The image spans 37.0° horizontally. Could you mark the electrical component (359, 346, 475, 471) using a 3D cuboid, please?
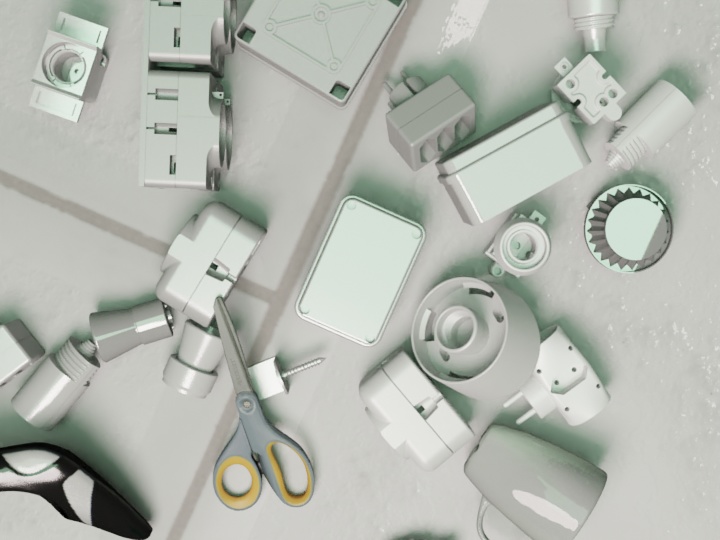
[{"bbox_3d":[0.044,0.121,0.916,0.059,0.053,0.095,-40,93,1],"label":"electrical component"}]

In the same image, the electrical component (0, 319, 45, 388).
[{"bbox_3d":[-0.320,0.063,0.908,0.066,0.047,0.076,-37,93,1],"label":"electrical component"}]

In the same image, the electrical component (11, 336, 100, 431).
[{"bbox_3d":[-0.253,0.092,0.913,0.043,0.043,0.081,40,92,-3],"label":"electrical component"}]

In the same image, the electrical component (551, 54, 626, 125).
[{"bbox_3d":[0.188,-0.149,0.903,0.048,0.055,0.066,-44,93,1],"label":"electrical component"}]

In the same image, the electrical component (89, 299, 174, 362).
[{"bbox_3d":[-0.192,0.048,0.914,0.065,0.044,0.044,-17,93,-5],"label":"electrical component"}]

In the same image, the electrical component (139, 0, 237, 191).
[{"bbox_3d":[-0.137,-0.158,0.870,0.060,0.105,0.186,2,93,-2],"label":"electrical component"}]

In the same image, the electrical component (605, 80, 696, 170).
[{"bbox_3d":[0.240,-0.117,0.912,0.081,0.043,0.043,-45,93,2],"label":"electrical component"}]

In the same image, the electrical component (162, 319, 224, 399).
[{"bbox_3d":[-0.138,0.076,0.914,0.045,0.045,0.055,25,93,-3],"label":"electrical component"}]

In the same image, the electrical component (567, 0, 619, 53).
[{"bbox_3d":[0.197,-0.215,0.906,0.048,0.048,0.062,-6,100,-1],"label":"electrical component"}]

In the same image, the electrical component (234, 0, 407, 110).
[{"bbox_3d":[-0.032,-0.207,0.894,0.109,0.056,0.108,31,92,-3],"label":"electrical component"}]

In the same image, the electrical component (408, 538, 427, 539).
[{"bbox_3d":[0.052,0.253,0.929,0.062,0.043,0.043,-19,93,-1],"label":"electrical component"}]

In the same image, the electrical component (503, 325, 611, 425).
[{"bbox_3d":[0.161,0.101,0.923,0.079,0.043,0.077,-37,93,1],"label":"electrical component"}]

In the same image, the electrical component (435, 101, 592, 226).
[{"bbox_3d":[0.125,-0.089,0.894,0.113,0.078,0.057,-29,96,0],"label":"electrical component"}]

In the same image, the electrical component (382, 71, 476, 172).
[{"bbox_3d":[0.049,-0.136,0.903,0.066,0.047,0.076,-34,68,-8],"label":"electrical component"}]

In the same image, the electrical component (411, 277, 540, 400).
[{"bbox_3d":[0.095,0.056,0.902,0.099,0.064,0.099,-10,71,31],"label":"electrical component"}]

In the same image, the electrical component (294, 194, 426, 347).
[{"bbox_3d":[0.000,0.000,0.906,0.078,0.057,0.113,24,92,-2],"label":"electrical component"}]

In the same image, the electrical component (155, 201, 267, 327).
[{"bbox_3d":[-0.128,-0.008,0.905,0.059,0.053,0.095,32,92,-3],"label":"electrical component"}]

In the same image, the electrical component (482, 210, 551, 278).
[{"bbox_3d":[0.135,-0.020,0.909,0.048,0.055,0.066,36,92,-3],"label":"electrical component"}]

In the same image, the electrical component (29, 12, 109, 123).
[{"bbox_3d":[-0.237,-0.166,0.888,0.042,0.064,0.081,20,93,-3],"label":"electrical component"}]
